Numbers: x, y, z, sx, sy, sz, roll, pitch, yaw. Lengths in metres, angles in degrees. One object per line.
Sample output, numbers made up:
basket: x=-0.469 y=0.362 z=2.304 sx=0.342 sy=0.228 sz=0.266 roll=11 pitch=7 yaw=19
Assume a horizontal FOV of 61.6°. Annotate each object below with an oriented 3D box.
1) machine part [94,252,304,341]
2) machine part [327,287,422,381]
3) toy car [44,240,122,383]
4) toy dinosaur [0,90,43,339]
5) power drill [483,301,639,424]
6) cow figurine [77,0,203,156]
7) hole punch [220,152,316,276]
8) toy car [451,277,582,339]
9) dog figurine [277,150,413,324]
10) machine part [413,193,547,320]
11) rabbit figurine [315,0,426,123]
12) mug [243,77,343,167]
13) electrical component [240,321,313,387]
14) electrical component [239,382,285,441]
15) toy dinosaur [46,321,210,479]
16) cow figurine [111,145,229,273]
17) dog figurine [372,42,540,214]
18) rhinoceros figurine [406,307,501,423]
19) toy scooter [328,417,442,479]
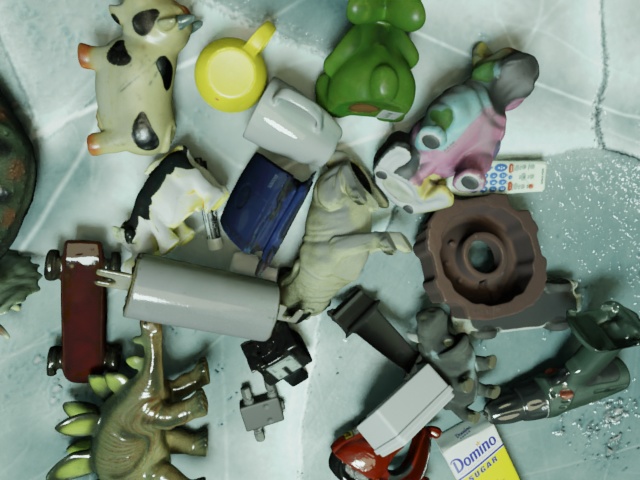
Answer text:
machine part: x=-0.137 y=0.069 z=0.632 sx=0.243 sy=0.079 sz=0.079 roll=14 pitch=102 yaw=-20
machine part: x=0.080 y=0.127 z=0.729 sx=0.139 sy=0.084 sz=0.039 roll=44 pitch=136 yaw=13
toy car: x=-0.301 y=0.092 z=0.688 sx=0.089 sy=0.053 sz=0.202 roll=2 pitch=109 yaw=-14
toy dinosaur: x=-0.393 y=-0.059 z=0.605 sx=0.192 sy=0.131 sz=0.404 roll=16 pitch=98 yaw=-26
power drill: x=0.364 y=0.189 z=0.779 sx=0.232 sy=0.086 sz=0.207 roll=-8 pitch=129 yaw=-14
cow figurine: x=-0.200 y=-0.194 z=0.613 sx=0.127 sy=0.085 sz=0.194 roll=1 pitch=102 yaw=-3
hole punch: x=-0.069 y=-0.042 z=0.663 sx=0.092 sy=0.116 sz=0.142 roll=31 pitch=98 yaw=-8
toy car: x=0.288 y=0.097 z=0.787 sx=0.202 sy=0.056 sz=0.073 roll=-5 pitch=99 yaw=-10
dog figurine: x=-0.002 y=-0.001 z=0.700 sx=0.191 sy=0.121 sz=0.172 roll=-30 pitch=67 yaw=21
machine part: x=0.215 y=0.024 z=0.724 sx=0.179 sy=0.056 sz=0.179 roll=2 pitch=80 yaw=-9
rabbit figurine: x=0.058 y=-0.236 z=0.623 sx=0.121 sy=0.159 sz=0.170 roll=3 pitch=89 yaw=0
mug: x=-0.025 y=-0.139 z=0.642 sx=0.107 sy=0.109 sz=0.081 roll=27 pitch=67 yaw=-13
electrical component: x=-0.051 y=0.163 z=0.747 sx=0.075 sy=0.048 sz=0.119 roll=-32 pitch=148 yaw=3
electrical component: x=-0.082 y=0.248 z=0.782 sx=0.063 sy=0.021 sz=0.093 roll=-14 pitch=106 yaw=-6
toy dinosaur: x=-0.251 y=0.293 z=0.725 sx=0.199 sy=0.105 sz=0.470 roll=5 pitch=111 yaw=-8
cow figurine: x=-0.198 y=-0.032 z=0.655 sx=0.167 sy=0.068 sz=0.098 roll=-43 pitch=94 yaw=11
dog figurine: x=0.178 y=-0.151 z=0.683 sx=0.108 sy=0.191 sz=0.219 roll=42 pitch=61 yaw=-13
rhinoceros figurine: x=0.188 y=0.174 z=0.768 sx=0.073 sy=0.112 sz=0.190 roll=-40 pitch=124 yaw=-22
toy scooter: x=0.110 y=0.320 z=0.806 sx=0.184 sy=0.075 sz=0.135 roll=32 pitch=88 yaw=-13
